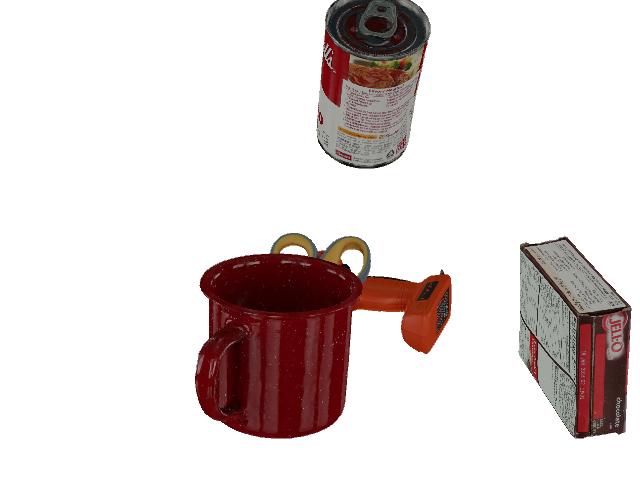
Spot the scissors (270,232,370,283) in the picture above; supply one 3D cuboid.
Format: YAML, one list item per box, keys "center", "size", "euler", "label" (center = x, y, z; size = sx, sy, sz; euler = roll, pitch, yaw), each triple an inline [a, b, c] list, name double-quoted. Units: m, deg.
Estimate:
- center: [-0.026, 0.055, 0.883]
  size: [0.096, 0.016, 0.201]
  euler: [21, 45, 20]
  label: "scissors"

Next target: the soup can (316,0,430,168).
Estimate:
- center: [0.034, -0.107, 0.718]
  size: [0.068, 0.068, 0.102]
  euler: [0, -40, -5]
  label: "soup can"

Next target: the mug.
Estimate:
- center: [-0.030, 0.065, 0.611]
  size: [0.093, 0.081, 0.117]
  euler: [14, 23, 28]
  label: "mug"

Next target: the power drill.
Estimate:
- center: [0.037, 0.072, 1.156]
  size: [0.188, 0.057, 0.184]
  euler: [9, 29, 21]
  label: "power drill"

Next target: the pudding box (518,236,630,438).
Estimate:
- center: [0.163, 0.060, 0.694]
  size: [0.039, 0.090, 0.113]
  euler: [-7, 24, -8]
  label: "pudding box"
